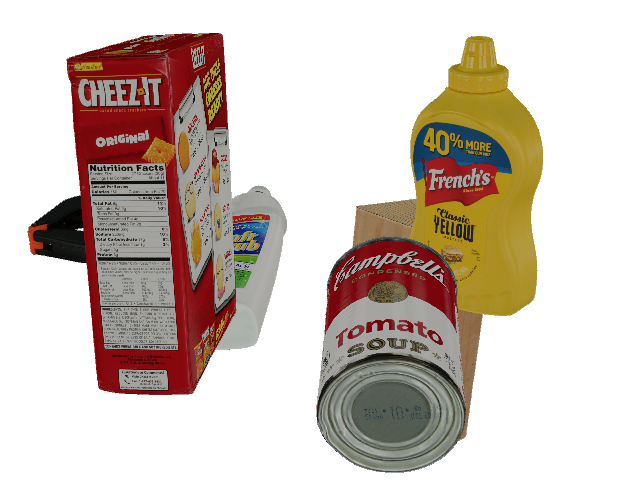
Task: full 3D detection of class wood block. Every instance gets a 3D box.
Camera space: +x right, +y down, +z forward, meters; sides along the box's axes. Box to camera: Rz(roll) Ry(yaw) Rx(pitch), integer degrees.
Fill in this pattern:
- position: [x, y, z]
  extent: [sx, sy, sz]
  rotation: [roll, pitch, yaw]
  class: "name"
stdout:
- position: [0.082, 0.075, 0.950]
  extent: [0.090, 0.206, 0.090]
  rotation: [-8, 20, -41]
  class: "wood block"

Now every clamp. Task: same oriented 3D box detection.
- position: [-0.186, -0.024, 0.995]
  extent: [0.171, 0.039, 0.120]
  rotation: [-5, 36, -16]
  class: "clamp"

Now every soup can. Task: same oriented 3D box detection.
- position: [0.034, 0.053, 0.512]
  extent: [0.068, 0.068, 0.102]
  rotation: [0, 31, 4]
  class: "soup can"

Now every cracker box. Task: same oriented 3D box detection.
- position: [-0.107, -0.025, 0.717]
  extent: [0.072, 0.214, 0.164]
  rotation: [-1, 15, 6]
  class: "cracker box"

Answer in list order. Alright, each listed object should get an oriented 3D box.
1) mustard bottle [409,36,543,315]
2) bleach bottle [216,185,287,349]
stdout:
- position: [0.109, -0.047, 0.753]
  extent: [0.096, 0.192, 0.058]
  rotation: [17, 28, 38]
  class: "mustard bottle"
- position: [-0.096, 0.017, 1.191]
  extent: [0.102, 0.068, 0.250]
  rotation: [1, 35, 7]
  class: "bleach bottle"
